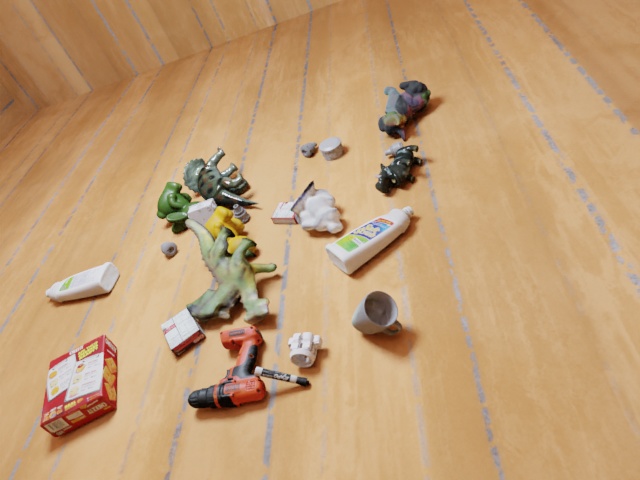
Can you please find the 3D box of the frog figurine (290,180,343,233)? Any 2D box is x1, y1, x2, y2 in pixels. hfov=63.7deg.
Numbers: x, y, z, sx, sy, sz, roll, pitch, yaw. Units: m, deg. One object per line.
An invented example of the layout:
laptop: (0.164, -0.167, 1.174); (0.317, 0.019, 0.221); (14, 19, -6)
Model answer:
frog figurine: (0.005, -0.076, 1.508); (0.140, 0.160, 0.120); (-46, -12, -36)

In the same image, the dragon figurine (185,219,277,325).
dragon figurine: (-0.276, 0.100, 1.391); (0.413, 0.246, 0.120); (21, -23, 30)
